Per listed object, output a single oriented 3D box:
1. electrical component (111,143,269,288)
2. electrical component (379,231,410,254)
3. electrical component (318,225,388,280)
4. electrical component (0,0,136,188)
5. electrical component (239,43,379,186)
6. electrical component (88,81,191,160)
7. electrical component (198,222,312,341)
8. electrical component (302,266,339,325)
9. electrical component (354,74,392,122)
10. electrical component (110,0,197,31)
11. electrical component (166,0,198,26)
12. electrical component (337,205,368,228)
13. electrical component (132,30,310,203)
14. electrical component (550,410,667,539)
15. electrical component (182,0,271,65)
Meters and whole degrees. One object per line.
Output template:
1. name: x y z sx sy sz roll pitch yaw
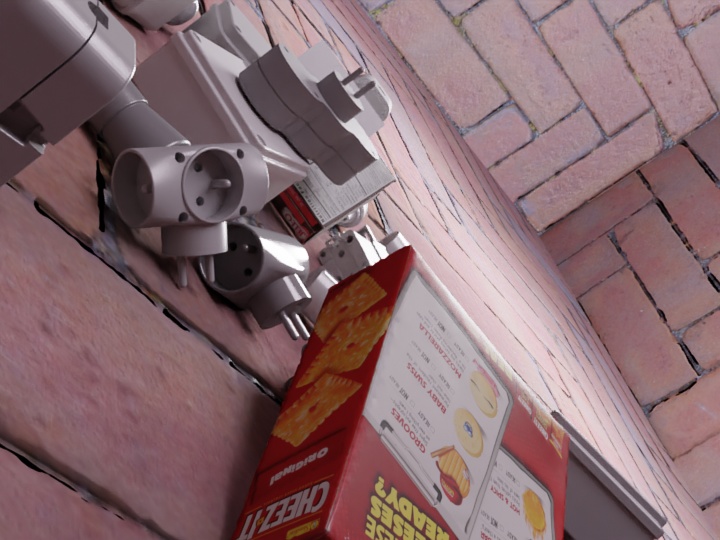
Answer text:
1. electrical component: -0.093 -0.030 0.603 0.077 0.044 0.079 -9 101 -42
2. electrical component: 0.045 0.000 1.077 0.077 0.043 0.079 53 12 -11
3. electrical component: 0.000 0.000 0.915 0.064 0.042 0.081 30 27 -55
4. electrical component: -0.148 -0.081 0.441 0.059 0.095 0.053 47 15 -34
5. electrical component: -0.022 -0.123 0.802 0.138 0.074 0.052 39 20 -52
6. electrical component: -0.136 -0.085 0.628 0.065 0.044 0.044 52 12 6
7. electrical component: -0.056 0.010 0.667 0.079 0.044 0.077 58 13 13
8. electrical component: -0.022 0.025 0.770 0.046 0.040 0.040 46 14 -13
9. electrical component: -0.014 -0.168 1.172 0.053 0.095 0.059 53 12 -9
10. electrical component: -0.174 -0.257 0.845 0.113 0.078 0.057 59 10 17
11. electrical component: -0.158 -0.228 0.917 0.040 0.040 0.078 56 13 3
12. electrical component: -0.012 -0.057 1.031 0.035 0.035 0.061 53 14 -9
13. electrical component: -0.099 -0.106 0.782 0.108 0.056 0.109 58 13 12
14. electrical component: 0.150 0.157 0.758 0.108 0.056 0.108 45 -5 11
15. electrical component: -0.102 -0.171 0.940 0.113 0.057 0.078 47 15 -34
